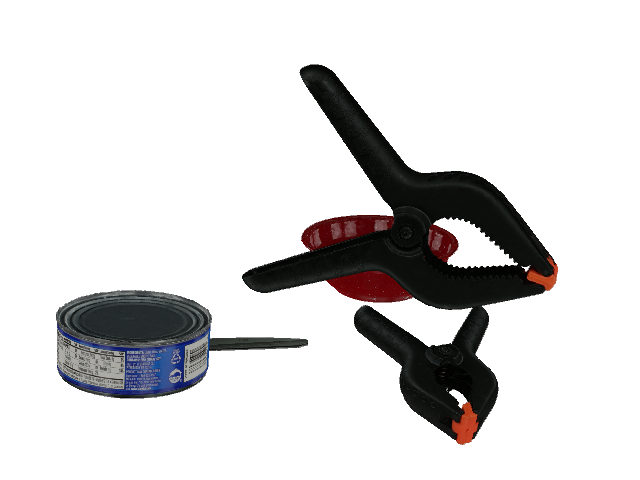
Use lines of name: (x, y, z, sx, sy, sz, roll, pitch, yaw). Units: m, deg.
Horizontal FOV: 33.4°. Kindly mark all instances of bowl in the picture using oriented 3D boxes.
bowl: (0.060, 0.023, 1.103, 0.162, 0.055, 0.162, 1, 18, -1)

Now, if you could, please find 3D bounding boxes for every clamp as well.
clamp: (0.108, 0.101, 0.887, 0.120, 0.039, 0.171, -10, 35, -14)
clamp: (0.057, -0.020, 0.707, 0.210, 0.165, 0.036, 14, 20, 12)

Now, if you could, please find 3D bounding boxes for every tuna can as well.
tuna can: (-0.104, 0.057, 0.598, 0.086, 0.034, 0.086, 4, 15, -1)

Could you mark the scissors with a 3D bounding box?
scissors: (-0.119, 0.091, 0.846, 0.202, 0.016, 0.096, 4, 21, 14)
